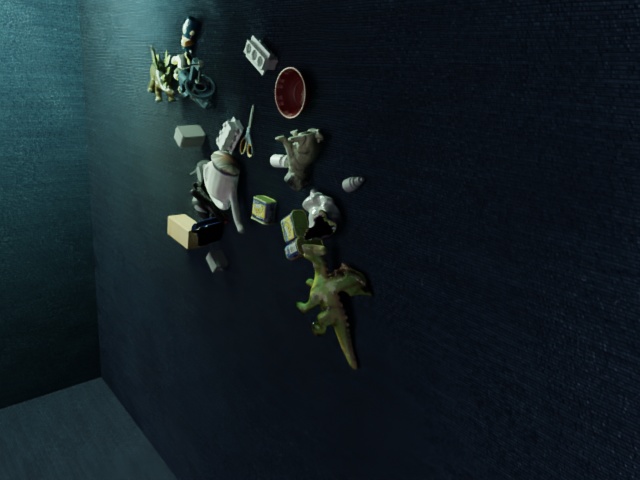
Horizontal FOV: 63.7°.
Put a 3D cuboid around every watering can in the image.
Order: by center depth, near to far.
[{"bbox_3d":[-0.360,-0.203,2.004,0.353,0.105,0.219,48,134,32],"label":"watering can"}]

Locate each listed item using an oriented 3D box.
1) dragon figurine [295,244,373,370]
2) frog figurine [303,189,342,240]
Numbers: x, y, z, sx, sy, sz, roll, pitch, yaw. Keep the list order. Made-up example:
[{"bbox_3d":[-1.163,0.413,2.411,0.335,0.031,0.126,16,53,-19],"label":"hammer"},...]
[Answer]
[{"bbox_3d":[0.062,0.188,1.593,0.412,0.124,0.238,53,129,7],"label":"dragon figurine"},{"bbox_3d":[0.005,-0.081,1.619,0.163,0.122,0.134,-92,10,-54],"label":"frog figurine"}]
